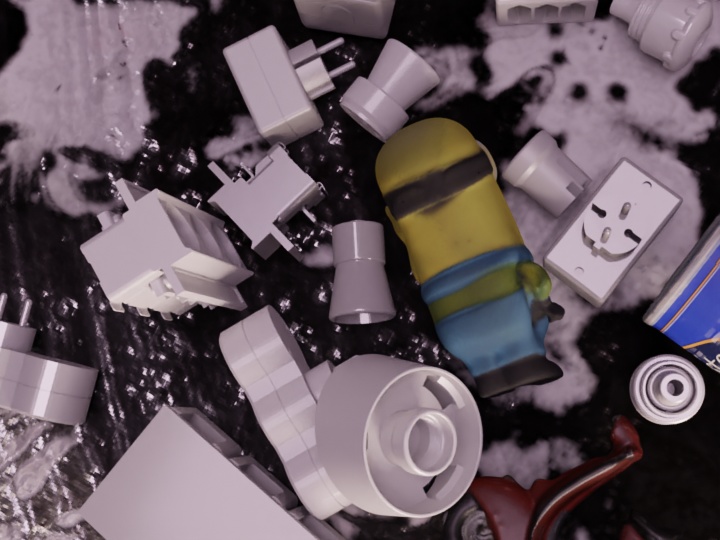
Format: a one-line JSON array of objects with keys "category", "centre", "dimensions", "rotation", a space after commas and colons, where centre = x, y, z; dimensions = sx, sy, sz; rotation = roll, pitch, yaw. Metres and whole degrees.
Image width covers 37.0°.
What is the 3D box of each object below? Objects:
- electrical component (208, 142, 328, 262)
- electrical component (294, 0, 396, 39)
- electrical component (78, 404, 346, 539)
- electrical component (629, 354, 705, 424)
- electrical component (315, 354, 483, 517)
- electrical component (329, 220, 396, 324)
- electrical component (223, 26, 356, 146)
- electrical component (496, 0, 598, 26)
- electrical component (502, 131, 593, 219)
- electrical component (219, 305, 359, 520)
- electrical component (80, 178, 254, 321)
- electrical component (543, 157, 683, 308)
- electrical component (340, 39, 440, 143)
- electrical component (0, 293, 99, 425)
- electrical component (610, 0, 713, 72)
[{"category": "electrical component", "centre": [-0.060, -0.048, 0.725], "dimensions": [0.064, 0.042, 0.081], "rotation": [-44, 79, -2]}, {"category": "electrical component", "centre": [-0.003, -0.212, 0.731], "dimensions": [0.062, 0.061, 0.096], "rotation": [11, 76, 10]}, {"category": "electrical component", "centre": [-0.089, 0.168, 0.689], "dimensions": [0.150, 0.062, 0.089], "rotation": [39, 90, 12]}, {"category": "electrical component", "centre": [0.189, 0.073, 0.658], "dimensions": [0.043, 0.062, 0.043], "rotation": [-1, 82, 9]}, {"category": "electrical component", "centre": [0.025, 0.102, 0.662], "dimensions": [0.099, 0.064, 0.099], "rotation": [2, 87, -34]}, {"category": "electrical component", "centre": [0.000, 0.000, 0.709], "dimensions": [0.044, 0.044, 0.065], "rotation": [-5, 77, 8]}, {"category": "electrical component", "centre": [-0.041, -0.131, 0.729], "dimensions": [0.077, 0.047, 0.065], "rotation": [-26, 79, 5]}, {"category": "electrical component", "centre": [0.123, -0.207, 0.714], "dimensions": [0.066, 0.047, 0.076], "rotation": [0, 85, 8]}, {"category": "electrical component", "centre": [0.122, -0.061, 0.698], "dimensions": [0.046, 0.040, 0.040], "rotation": [43, 91, 7]}, {"category": "electrical component", "centre": [-0.027, 0.083, 0.696], "dimensions": [0.074, 0.052, 0.138], "rotation": [-30, 80, 4]}, {"category": "electrical component", "centre": [-0.122, -0.006, 0.688], "dimensions": [0.063, 0.121, 0.078], "rotation": [-32, 78, 6]}, {"category": "electrical component", "centre": [0.157, -0.026, 0.669], "dimensions": [0.047, 0.076, 0.083], "rotation": [38, 90, 12]}, {"category": "electrical component", "centre": [0.019, -0.119, 0.719], "dimensions": [0.045, 0.045, 0.055], "rotation": [39, 90, 12]}, {"category": "electrical component", "centre": [-0.244, 0.053, 0.734], "dimensions": [0.138, 0.052, 0.073], "rotation": [13, 84, 10]}, {"category": "electrical component", "centre": [0.194, -0.162, 0.698], "dimensions": [0.062, 0.048, 0.048], "rotation": [32, 88, 19]}]
